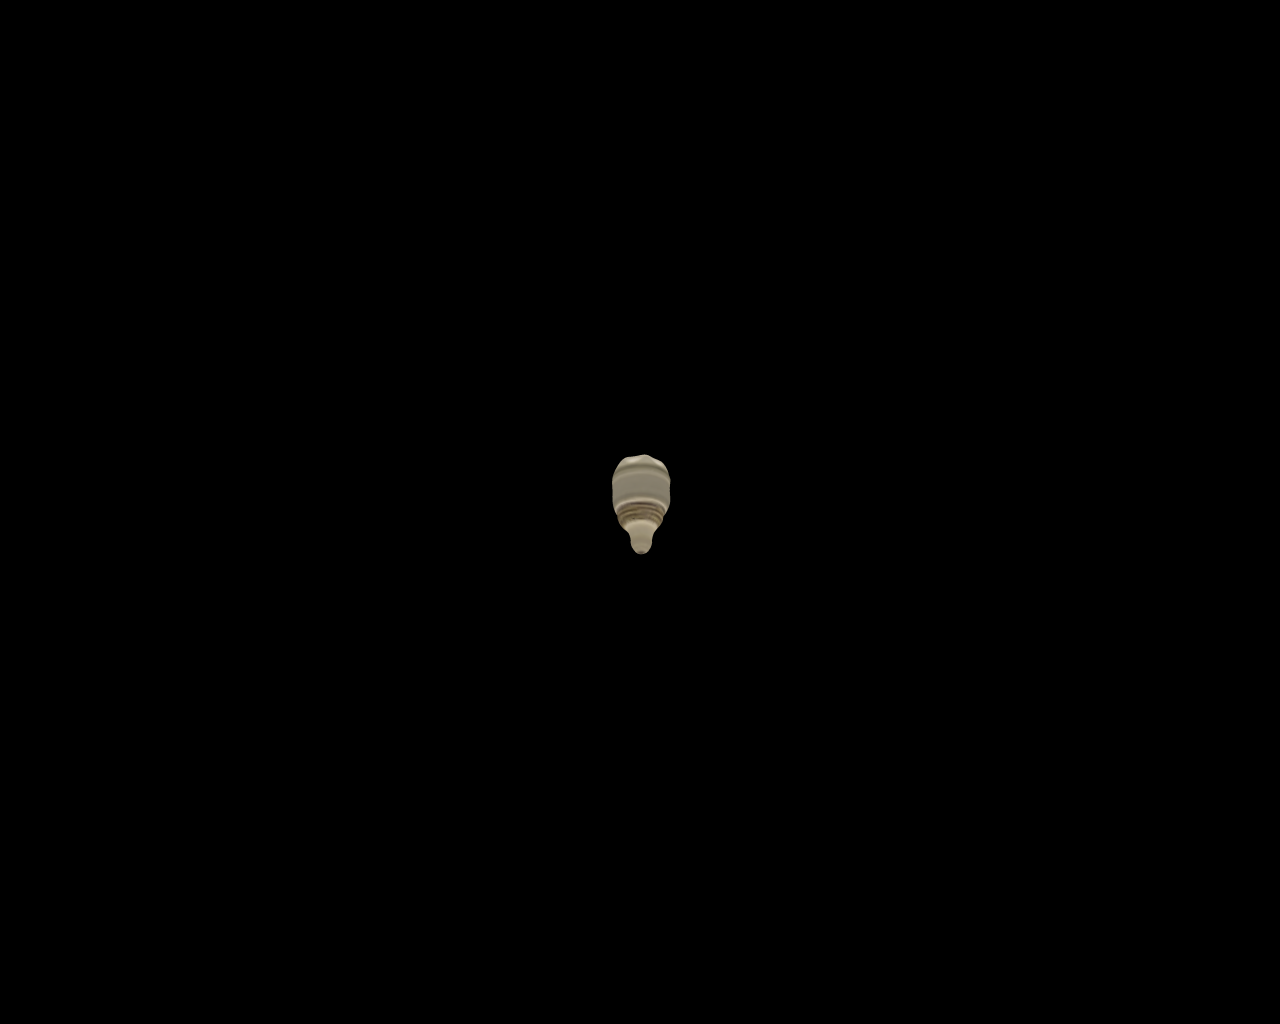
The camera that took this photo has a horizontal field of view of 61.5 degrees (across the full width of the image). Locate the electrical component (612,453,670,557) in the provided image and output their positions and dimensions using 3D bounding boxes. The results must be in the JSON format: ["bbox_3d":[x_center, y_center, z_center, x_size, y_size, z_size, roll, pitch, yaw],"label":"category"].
[{"bbox_3d":[0.001,-0.003,0.650,0.035,0.061,0.035,0,-27,0],"label":"electrical component"}]
